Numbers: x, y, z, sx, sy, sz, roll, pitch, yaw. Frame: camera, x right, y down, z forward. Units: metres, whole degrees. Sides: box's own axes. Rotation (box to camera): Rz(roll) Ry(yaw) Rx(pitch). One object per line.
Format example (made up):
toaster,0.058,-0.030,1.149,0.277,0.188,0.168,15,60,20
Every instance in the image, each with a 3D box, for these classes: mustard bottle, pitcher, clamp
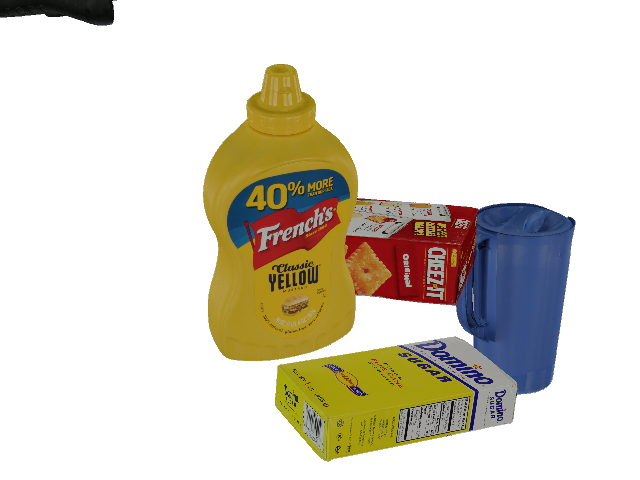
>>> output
mustard bottle,-0.024,-0.018,0.665,0.096,0.192,0.058,-10,33,-17
pitcher,0.256,0.080,1.428,0.149,0.243,0.145,3,20,10
clamp,-0.187,-0.191,0.805,0.172,0.039,0.120,13,24,29

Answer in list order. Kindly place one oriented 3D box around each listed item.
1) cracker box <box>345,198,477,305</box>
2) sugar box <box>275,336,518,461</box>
cracker box,0.047,0.007,1.105,0.214,0.072,0.164,5,16,13
sugar box,0.062,0.124,0.867,0.176,0.048,0.093,-9,25,-25
